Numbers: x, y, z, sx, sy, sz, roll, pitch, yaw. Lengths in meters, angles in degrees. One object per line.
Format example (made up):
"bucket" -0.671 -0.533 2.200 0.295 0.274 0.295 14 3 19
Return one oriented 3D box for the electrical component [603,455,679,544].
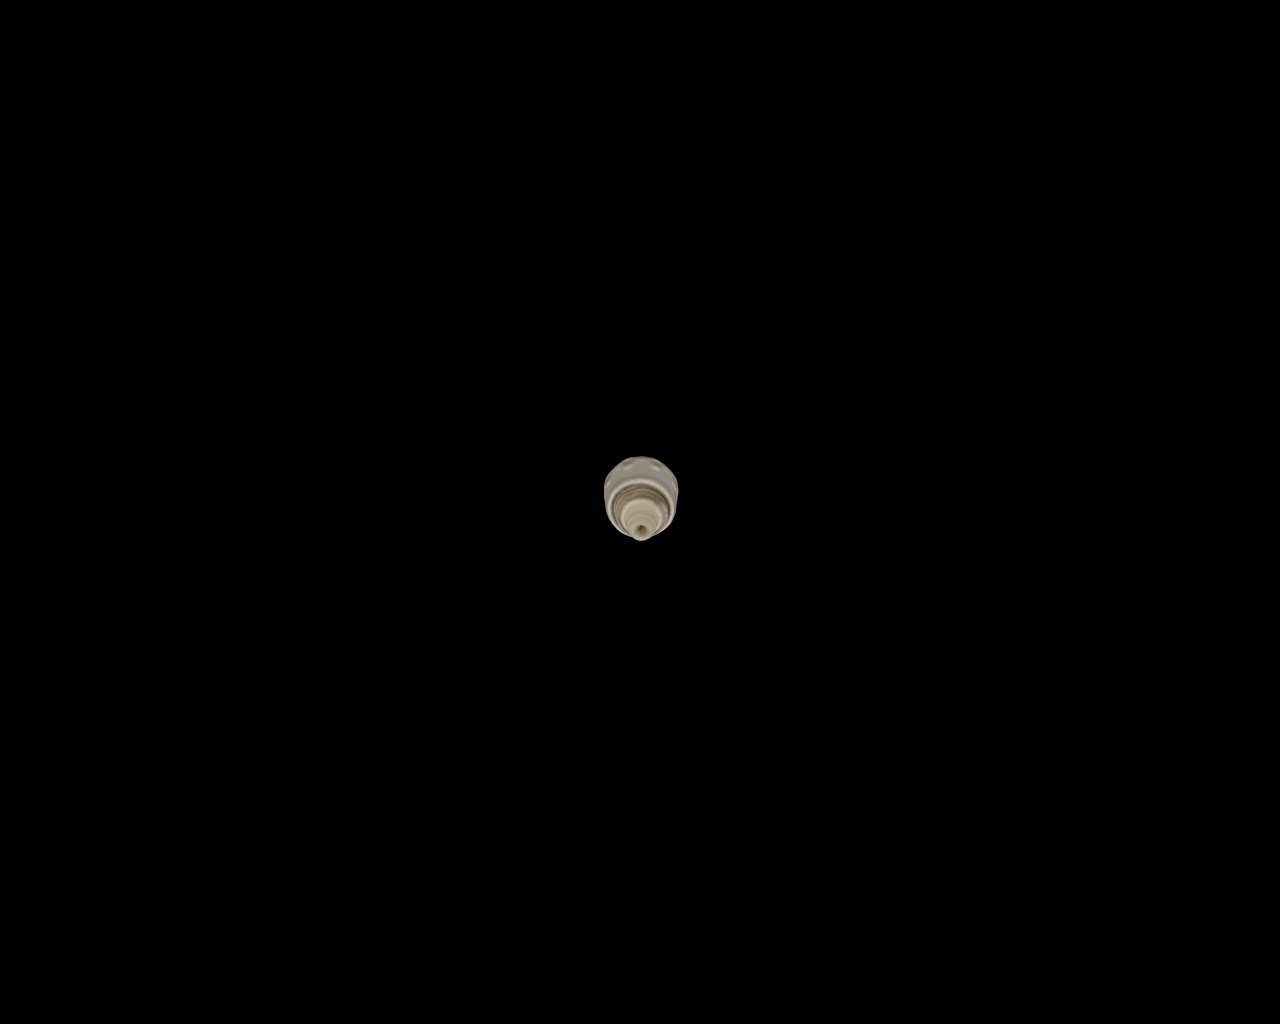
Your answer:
"electrical component" 0.001 -0.003 0.650 0.048 0.048 0.062 0 27 0
